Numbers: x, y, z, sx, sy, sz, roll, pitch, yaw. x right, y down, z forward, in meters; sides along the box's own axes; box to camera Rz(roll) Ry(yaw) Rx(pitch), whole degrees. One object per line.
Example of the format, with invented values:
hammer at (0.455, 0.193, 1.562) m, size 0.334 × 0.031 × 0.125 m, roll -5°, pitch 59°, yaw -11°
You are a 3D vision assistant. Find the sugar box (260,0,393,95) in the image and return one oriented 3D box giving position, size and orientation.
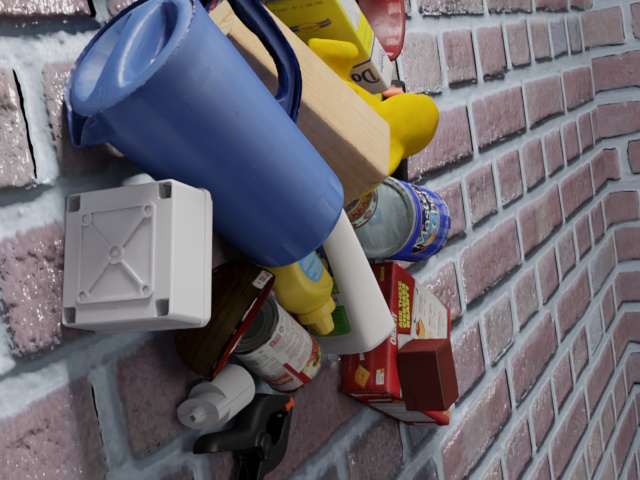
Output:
sugar box at (0.010, -0.229, 1.222) m, size 0.176 × 0.093 × 0.048 m, roll 52°, pitch 42°, yaw -48°

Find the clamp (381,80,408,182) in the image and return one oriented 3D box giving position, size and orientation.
clamp at (0.103, -0.141, 1.414) m, size 0.210 × 0.036 × 0.164 m, roll 57°, pitch 34°, yaw -76°

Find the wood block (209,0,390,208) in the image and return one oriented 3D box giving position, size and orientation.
wood block at (-0.035, -0.125, 1.009) m, size 0.206 × 0.091 × 0.090 m, roll 40°, pitch 33°, yaw -26°

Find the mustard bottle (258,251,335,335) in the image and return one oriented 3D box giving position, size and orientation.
mustard bottle at (-0.035, 0.012, 1.069) m, size 0.191 × 0.058 × 0.096 m, roll 62°, pitch 12°, yaw -16°

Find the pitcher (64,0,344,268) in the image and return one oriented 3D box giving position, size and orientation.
pitcher at (-0.079, -0.092, 0.895) m, size 0.242 × 0.149 × 0.145 m, roll 45°, pitch 31°, yaw -38°

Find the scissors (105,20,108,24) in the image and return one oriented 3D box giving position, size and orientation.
scissors at (-0.145, -0.098, 0.958) m, size 0.201 × 0.016 × 0.096 m, roll 47°, pitch 44°, yaw -52°

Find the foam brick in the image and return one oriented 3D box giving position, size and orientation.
foam brick at (0.129, 0.160, 1.273) m, size 0.051 × 0.053 × 0.078 m, roll -28°, pitch 111°, yaw -61°

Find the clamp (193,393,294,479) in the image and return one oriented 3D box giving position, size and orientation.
clamp at (-0.070, 0.195, 1.027) m, size 0.171 × 0.039 × 0.120 m, roll -66°, pitch 148°, yaw -52°

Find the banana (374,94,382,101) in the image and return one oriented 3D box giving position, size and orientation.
banana at (0.068, -0.200, 1.412) m, size 0.069 × 0.037 × 0.197 m, roll 86°, pitch 14°, yaw -60°

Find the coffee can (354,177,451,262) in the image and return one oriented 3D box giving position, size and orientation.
coffee can at (0.095, -0.025, 1.346) m, size 0.140 × 0.103 × 0.103 m, roll 7°, pitch 79°, yaw -64°

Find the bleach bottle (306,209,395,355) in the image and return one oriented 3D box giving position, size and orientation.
bleach bottle at (-0.008, 0.001, 1.153) m, size 0.068 × 0.103 × 0.251 m, roll -37°, pitch 111°, yaw -41°

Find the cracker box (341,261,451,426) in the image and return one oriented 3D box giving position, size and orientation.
cracker box at (0.101, 0.138, 1.364) m, size 0.213 × 0.072 × 0.164 m, roll 36°, pitch 52°, yaw -56°

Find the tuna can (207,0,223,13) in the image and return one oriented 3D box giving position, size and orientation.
tuna can at (-0.094, -0.204, 1.066) m, size 0.086 × 0.034 × 0.086 m, roll 22°, pitch 65°, yaw -62°

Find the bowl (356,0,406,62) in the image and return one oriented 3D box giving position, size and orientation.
bowl at (0.057, -0.307, 1.381) m, size 0.162 × 0.055 × 0.162 m, roll 22°, pitch 65°, yaw -62°

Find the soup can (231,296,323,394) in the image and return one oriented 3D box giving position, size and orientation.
soup can at (-0.049, 0.102, 1.057) m, size 0.102 × 0.069 × 0.068 m, roll 48°, pitch 43°, yaw -50°
